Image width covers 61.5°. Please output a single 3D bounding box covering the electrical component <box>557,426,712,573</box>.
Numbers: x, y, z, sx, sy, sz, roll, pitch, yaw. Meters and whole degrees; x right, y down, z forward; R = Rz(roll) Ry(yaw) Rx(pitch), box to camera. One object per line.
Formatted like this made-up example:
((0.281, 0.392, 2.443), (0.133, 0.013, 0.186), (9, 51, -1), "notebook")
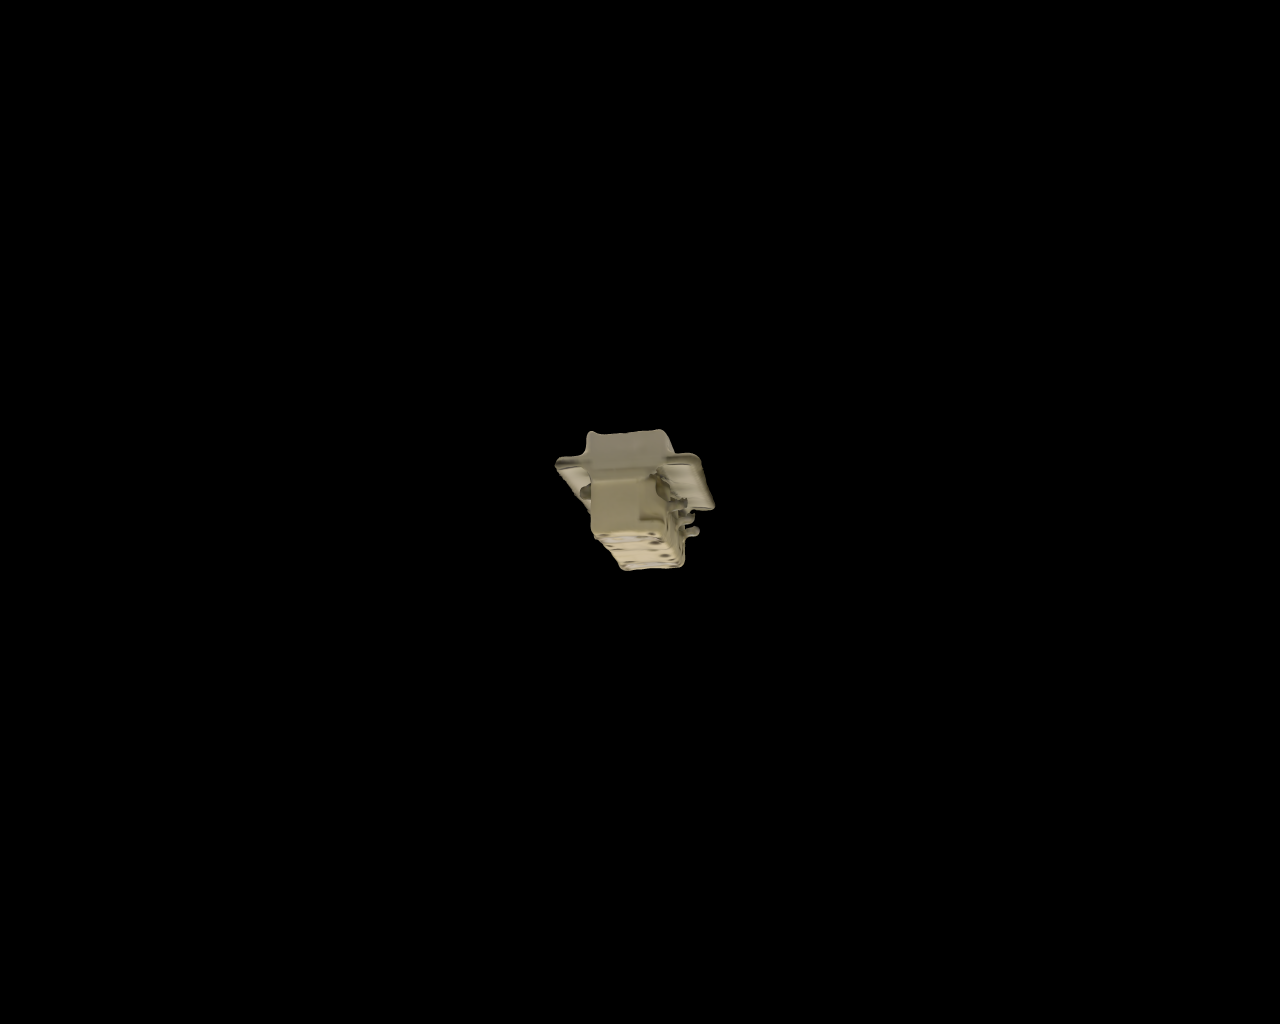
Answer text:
((0.001, -0.003, 0.650), (0.079, 0.063, 0.121), (-2, -14, 7), "electrical component")
